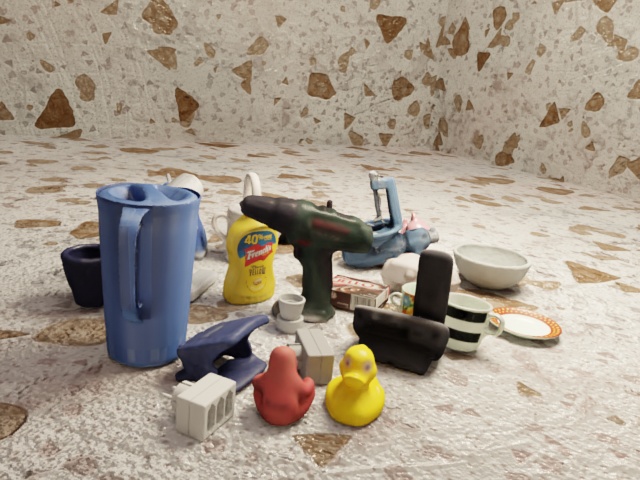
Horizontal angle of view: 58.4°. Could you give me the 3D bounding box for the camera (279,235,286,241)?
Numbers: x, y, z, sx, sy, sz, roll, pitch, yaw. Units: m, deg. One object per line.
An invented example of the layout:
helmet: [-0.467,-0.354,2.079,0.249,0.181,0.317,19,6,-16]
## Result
camera: [-0.115,-0.037,1.369,0.137,0.101,0.143,2,17,-12]

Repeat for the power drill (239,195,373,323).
power drill: [-0.028,0.031,0.977,0.230,0.208,0.075,2,17,-12]

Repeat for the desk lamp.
desk lamp: [-0.259,-0.002,0.998,0.117,0.213,0.203,9,17,9]

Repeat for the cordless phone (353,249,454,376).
cordless phone: [0.127,0.094,0.864,0.147,0.185,0.094,10,17,14]

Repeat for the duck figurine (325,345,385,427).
duck figurine: [0.049,0.175,0.735,0.077,0.086,0.105,10,17,12]

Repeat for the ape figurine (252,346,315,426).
ape figurine: [-0.045,0.172,0.700,0.077,0.092,0.076,10,17,13]

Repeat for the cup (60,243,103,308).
cup: [-0.371,0.060,0.959,0.091,0.095,0.118,17,19,32]

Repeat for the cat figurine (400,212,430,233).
cat figurine: [0.223,-0.013,1.380,0.067,0.118,0.127,2,17,-13]

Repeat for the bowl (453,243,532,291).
bowl: [0.368,0.065,1.245,0.167,0.075,0.167,6,16,-1]

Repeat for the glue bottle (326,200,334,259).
glue bottle: [0.011,0.004,1.146,0.037,0.173,0.078,8,17,6]

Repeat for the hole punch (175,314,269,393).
hole punch: [-0.132,0.142,0.772,0.100,0.091,0.109,13,18,22]

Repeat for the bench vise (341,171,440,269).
bench vise: [0.158,-0.042,1.273,0.208,0.220,0.121,-1,18,-23]

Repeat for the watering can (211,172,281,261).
watering can: [-0.142,-0.050,1.236,0.173,0.194,0.100,-8,21,-39]

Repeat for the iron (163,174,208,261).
iron: [-0.313,-0.059,1.300,0.119,0.141,0.257,-5,20,-32]

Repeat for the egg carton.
egg carton: [0.200,0.076,1.154,0.149,0.069,0.107,17,20,33]
